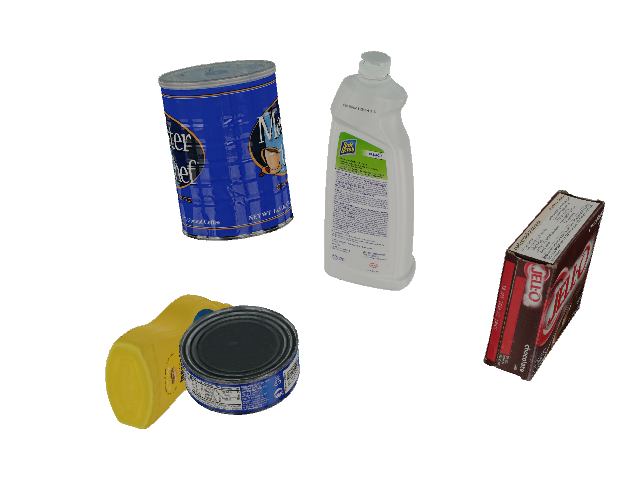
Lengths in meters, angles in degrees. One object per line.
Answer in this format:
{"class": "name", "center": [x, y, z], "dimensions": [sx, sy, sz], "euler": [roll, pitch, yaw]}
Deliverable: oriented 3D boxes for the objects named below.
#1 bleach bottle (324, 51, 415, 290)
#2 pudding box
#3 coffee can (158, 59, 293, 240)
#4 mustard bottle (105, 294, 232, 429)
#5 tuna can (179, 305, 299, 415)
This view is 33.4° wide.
{"class": "bleach bottle", "center": [0.057, -0.072, 1.110], "dimensions": [0.103, 0.251, 0.068], "euler": [11, 33, 14]}
{"class": "pudding box", "center": [0.152, 0.027, 0.723], "dimensions": [0.039, 0.090, 0.113], "euler": [19, 32, 21]}
{"class": "coffee can", "center": [-0.083, -0.082, 0.947], "dimensions": [0.103, 0.140, 0.103], "euler": [-6, 17, 2]}
{"class": "mustard bottle", "center": [-0.144, 0.110, 1.104], "dimensions": [0.058, 0.096, 0.191], "euler": [10, 24, 24]}
{"class": "tuna can", "center": [-0.058, 0.086, 0.771], "dimensions": [0.086, 0.034, 0.086], "euler": [-2, 34, 1]}
